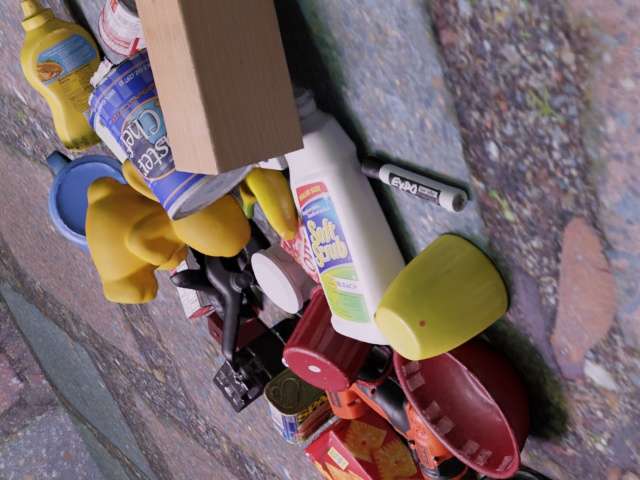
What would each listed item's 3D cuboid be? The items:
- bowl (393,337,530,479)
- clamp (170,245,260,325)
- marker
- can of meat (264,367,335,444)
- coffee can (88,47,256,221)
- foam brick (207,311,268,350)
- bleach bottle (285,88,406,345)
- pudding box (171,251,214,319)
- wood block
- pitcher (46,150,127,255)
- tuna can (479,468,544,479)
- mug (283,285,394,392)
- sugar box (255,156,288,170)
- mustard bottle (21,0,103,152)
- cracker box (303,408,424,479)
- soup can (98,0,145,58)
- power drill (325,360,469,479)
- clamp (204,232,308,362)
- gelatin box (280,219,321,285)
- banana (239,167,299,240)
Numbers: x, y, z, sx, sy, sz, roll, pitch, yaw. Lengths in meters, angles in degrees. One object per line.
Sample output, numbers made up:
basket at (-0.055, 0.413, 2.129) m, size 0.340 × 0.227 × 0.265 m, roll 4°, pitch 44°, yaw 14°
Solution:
bowl at (0.143, 0.142, 0.997) m, size 0.162 × 0.055 × 0.162 m, roll 42°, pitch 154°, yaw 26°
clamp at (-0.136, 0.048, 1.341) m, size 0.210 × 0.036 × 0.164 m, roll 56°, pitch -164°, yaw -37°
marker at (0.077, -0.049, 0.907) m, size 0.121 × 0.020 × 0.020 m, roll 27°, pitch 145°, yaw 47°
can of meat at (-0.015, 0.192, 1.308) m, size 0.057 × 0.102 × 0.084 m, roll 41°, pitch 156°, yaw 29°
coffee can at (-0.141, -0.104, 1.026) m, size 0.140 × 0.102 × 0.103 m, roll 54°, pitch 157°, yaw 5°
foam brick at (-0.110, 0.128, 1.461) m, size 0.078 × 0.051 × 0.053 m, roll 43°, pitch 155°, yaw 25°
bleach bottle at (0.016, -0.024, 1.004) m, size 0.103 × 0.068 × 0.251 m, roll 12°, pitch 131°, yaw 54°
pudding box at (-0.171, 0.044, 1.444) m, size 0.113 × 0.039 × 0.090 m, roll 70°, pitch 157°, yaw 6°
wood block at (-0.091, -0.167, 0.910) m, size 0.090 × 0.090 × 0.206 m, roll 11°, pitch 117°, yaw 58°
pitcher at (-0.274, -0.046, 1.342) m, size 0.243 × 0.149 × 0.145 m, roll 134°, pitch 136°, yaw -85°
tuna can at (0.186, 0.263, 1.043) m, size 0.086 × 0.086 × 0.034 m, roll 20°, pitch 138°, yaw 53°
mug at (0.023, 0.113, 1.127) m, size 0.117 × 0.081 × 0.093 m, roll 32°, pitch 152°, yaw -1°
sugar box at (-0.088, -0.124, 1.085) m, size 0.176 × 0.048 × 0.093 m, roll 14°, pitch 135°, yaw 58°
mustard bottle at (-0.317, -0.213, 1.331) m, size 0.058 × 0.096 × 0.191 m, roll 14°, pitch 134°, yaw 59°
cracker box at (0.081, 0.315, 1.329) m, size 0.214 × 0.072 × 0.164 m, roll 51°, pitch 157°, yaw 7°
soup can at (-0.186, -0.235, 1.089) m, size 0.068 × 0.068 × 0.102 m, roll 55°, pitch 156°, yaw -1°
power drill at (0.088, 0.204, 1.188) m, size 0.188 × 0.057 × 0.184 m, roll 29°, pitch 145°, yaw 41°
clamp at (-0.095, 0.057, 1.267) m, size 0.171 × 0.120 × 0.039 m, roll 57°, pitch 174°, yaw 4°
gelatin box at (-0.007, 0.001, 1.121) m, size 0.073 × 0.030 × 0.089 m, roll 45°, pitch 156°, yaw 19°
banana at (-0.053, -0.047, 1.092) m, size 0.198 × 0.037 × 0.069 m, roll -150°, pitch 44°, yaw -74°
